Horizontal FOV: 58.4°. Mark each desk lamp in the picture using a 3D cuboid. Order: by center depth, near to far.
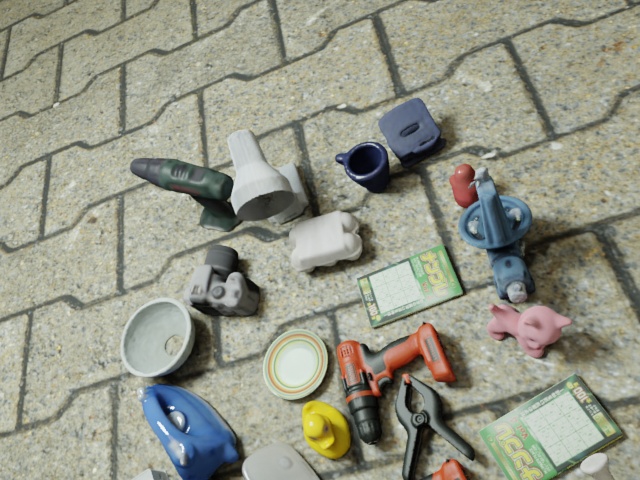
[{"bbox_3d":[-0.112,-0.115,1.168,0.118,0.214,0.203,-25,56,10],"label":"desk lamp"}]

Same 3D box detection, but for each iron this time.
[{"bbox_3d":[-0.268,0.333,1.038,0.257,0.142,0.119,37,82,34],"label":"iron"}]

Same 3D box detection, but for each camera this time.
[{"bbox_3d":[-0.201,0.078,1.172,0.142,0.101,0.137,-1,63,23],"label":"camera"}]

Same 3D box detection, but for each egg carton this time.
[{"bbox_3d":[0.010,0.004,1.139,0.150,0.070,0.107,-17,58,15],"label":"egg carton"}]

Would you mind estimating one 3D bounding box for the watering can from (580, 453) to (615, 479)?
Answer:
[{"bbox_3d":[0.393,0.353,0.708,0.172,0.195,0.101,32,79,33],"label":"watering can"}]

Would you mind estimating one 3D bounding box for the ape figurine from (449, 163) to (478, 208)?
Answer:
[{"bbox_3d":[0.275,-0.109,1.071,0.077,0.092,0.076,29,78,33],"label":"ape figurine"}]

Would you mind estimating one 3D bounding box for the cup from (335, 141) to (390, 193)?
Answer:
[{"bbox_3d":[0.093,-0.140,1.165,0.117,0.095,0.092,13,69,29],"label":"cup"}]

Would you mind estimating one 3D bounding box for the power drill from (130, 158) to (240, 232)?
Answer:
[{"bbox_3d":[-0.267,-0.101,1.231,0.228,0.209,0.076,8,67,27],"label":"power drill"}]

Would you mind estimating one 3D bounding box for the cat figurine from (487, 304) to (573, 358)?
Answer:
[{"bbox_3d":[0.325,0.132,0.903,0.127,0.118,0.067,22,74,31],"label":"cat figurine"}]

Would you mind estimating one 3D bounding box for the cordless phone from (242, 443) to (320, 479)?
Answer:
[{"bbox_3d":[-0.075,0.384,0.900,0.094,0.186,0.147,-47,56,-6],"label":"cordless phone"}]

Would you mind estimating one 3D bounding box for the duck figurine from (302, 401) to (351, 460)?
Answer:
[{"bbox_3d":[-0.001,0.315,0.965,0.077,0.086,0.104,-39,55,0],"label":"duck figurine"}]

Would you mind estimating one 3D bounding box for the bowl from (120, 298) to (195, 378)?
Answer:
[{"bbox_3d":[-0.316,0.207,1.168,0.167,0.075,0.167,-10,60,18],"label":"bowl"}]

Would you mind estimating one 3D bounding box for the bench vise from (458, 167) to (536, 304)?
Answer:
[{"bbox_3d":[0.302,-0.012,0.929,0.121,0.220,0.207,-32,55,5],"label":"bench vise"}]

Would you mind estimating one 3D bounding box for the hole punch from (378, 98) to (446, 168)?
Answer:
[{"bbox_3d":[0.188,-0.220,1.169,0.108,0.091,0.101,-30,56,6],"label":"hole punch"}]
